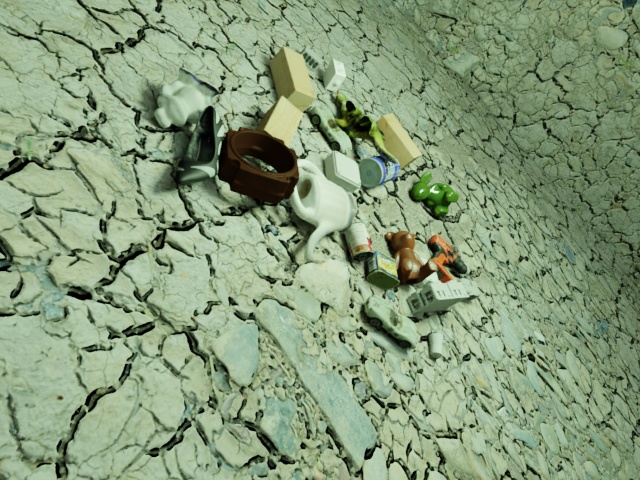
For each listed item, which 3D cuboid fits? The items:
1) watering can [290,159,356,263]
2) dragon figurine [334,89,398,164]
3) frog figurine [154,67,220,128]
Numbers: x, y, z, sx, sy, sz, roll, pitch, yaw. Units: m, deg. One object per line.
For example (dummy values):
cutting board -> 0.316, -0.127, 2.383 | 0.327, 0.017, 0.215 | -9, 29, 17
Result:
watering can -> 0.004, -0.073, 1.445 | 0.223, 0.102, 0.355 | 19, 50, -39
dragon figurine -> 0.176, -0.410, 1.885 | 0.414, 0.120, 0.244 | 49, 29, 17
frog figurine -> -0.352, -0.341, 1.317 | 0.135, 0.123, 0.161 | 40, 73, -30
